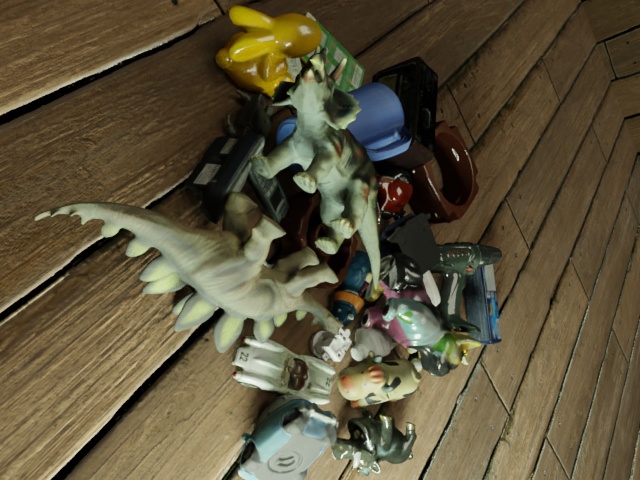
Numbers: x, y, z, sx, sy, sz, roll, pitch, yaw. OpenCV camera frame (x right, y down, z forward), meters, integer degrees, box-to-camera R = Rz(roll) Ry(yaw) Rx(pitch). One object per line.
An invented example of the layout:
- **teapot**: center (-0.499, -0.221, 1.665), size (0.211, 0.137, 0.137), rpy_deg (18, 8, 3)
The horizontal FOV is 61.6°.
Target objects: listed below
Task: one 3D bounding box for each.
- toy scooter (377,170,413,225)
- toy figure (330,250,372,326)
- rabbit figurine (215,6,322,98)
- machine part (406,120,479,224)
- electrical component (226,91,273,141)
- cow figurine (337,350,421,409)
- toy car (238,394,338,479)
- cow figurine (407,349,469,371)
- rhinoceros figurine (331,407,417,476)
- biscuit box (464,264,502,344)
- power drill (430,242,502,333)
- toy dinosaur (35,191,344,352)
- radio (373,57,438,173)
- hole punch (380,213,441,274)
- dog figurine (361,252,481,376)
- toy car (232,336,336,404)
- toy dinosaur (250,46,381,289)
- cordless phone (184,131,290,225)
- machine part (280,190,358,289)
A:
- **toy scooter**: center (0.120, -0.079, 1.083), size (0.184, 0.075, 0.135), rpy_deg (5, 78, -40)
- **toy figure**: center (0.058, 0.094, 0.992), size (0.057, 0.064, 0.154), rpy_deg (32, 63, -28)
- **rabbit figurine**: center (-0.080, -0.321, 0.873), size (0.162, 0.173, 0.122), rpy_deg (8, 79, -47)
- **machine part**: center (0.272, -0.154, 1.238), size (0.201, 0.087, 0.200), rpy_deg (-48, 114, -37)
- **electrical component**: center (-0.119, -0.202, 0.902), size (0.078, 0.045, 0.102), rpy_deg (55, 45, -60)
- **cow figurine**: center (0.107, 0.251, 0.956), size (0.195, 0.127, 0.085), rpy_deg (9, 55, -44)
- **toy car**: center (-0.053, 0.289, 0.812), size (0.109, 0.161, 0.103), rpy_deg (29, 18, -29)
- **cow figurine**: center (0.271, 0.237, 1.146), size (0.167, 0.098, 0.068), rpy_deg (4, 72, -43)
- **rhinoceros figurine**: center (0.096, 0.366, 0.973), size (0.190, 0.073, 0.112), rpy_deg (22, 77, -41)
- **biscuit box**: center (0.391, 0.150, 1.304), size (0.059, 0.063, 0.202), rpy_deg (4, 79, -44)
- **power drill**: center (0.322, 0.104, 1.207), size (0.232, 0.086, 0.207), rpy_deg (9, 84, -26)
- **toy dinosaur**: center (-0.131, 0.041, 0.741), size (0.470, 0.105, 0.198), rpy_deg (38, 89, -34)
- **radio**: center (0.174, -0.261, 1.133), size (0.073, 0.131, 0.229), rpy_deg (23, 66, -41)
- **hole punch**: center (0.171, 0.012, 1.094), size (0.142, 0.092, 0.115), rpy_deg (-28, 104, -36)
- **dog figurine**: center (0.193, 0.142, 0.995), size (0.219, 0.108, 0.191), rpy_deg (28, 55, -20)
- **toy car**: center (-0.056, 0.212, 0.862), size (0.201, 0.056, 0.073), rpy_deg (30, 62, -37)
- **toy dinosaur**: center (0.030, -0.110, 0.849), size (0.192, 0.131, 0.404), rpy_deg (-56, 135, -23)
- **cordless phone**: center (-0.115, -0.066, 0.859), size (0.184, 0.089, 0.146), rpy_deg (60, 45, -43)
- **machine part**: center (-0.002, -0.003, 0.946), size (0.179, 0.056, 0.179), rpy_deg (5, 83, -53)
